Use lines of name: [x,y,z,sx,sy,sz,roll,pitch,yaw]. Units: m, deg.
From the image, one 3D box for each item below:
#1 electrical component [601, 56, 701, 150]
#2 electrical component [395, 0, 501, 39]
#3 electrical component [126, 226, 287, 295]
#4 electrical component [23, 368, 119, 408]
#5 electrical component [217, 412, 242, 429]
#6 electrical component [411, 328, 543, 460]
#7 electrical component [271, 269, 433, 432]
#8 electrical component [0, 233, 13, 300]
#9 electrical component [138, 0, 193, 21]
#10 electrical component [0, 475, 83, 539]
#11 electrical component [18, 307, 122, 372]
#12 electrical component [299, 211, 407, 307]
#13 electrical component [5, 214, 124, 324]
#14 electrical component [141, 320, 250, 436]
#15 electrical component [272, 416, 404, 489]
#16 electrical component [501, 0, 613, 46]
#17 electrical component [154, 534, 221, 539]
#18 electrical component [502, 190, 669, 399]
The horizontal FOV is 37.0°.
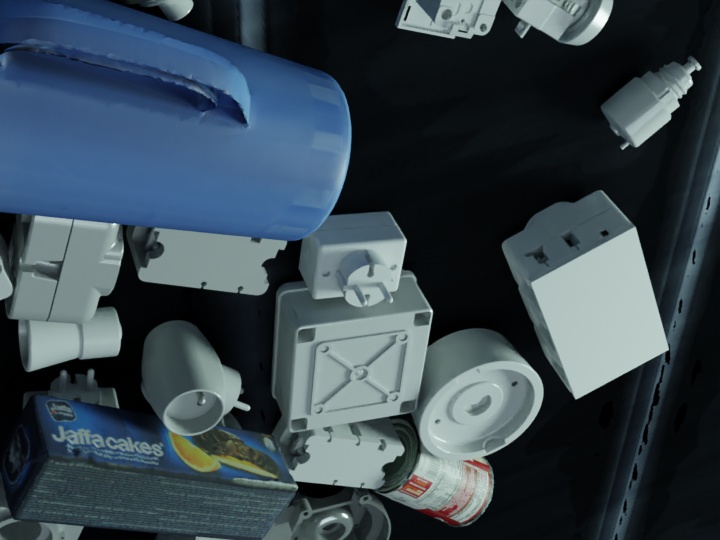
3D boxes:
electrical component: [0.211,-0.124,0.775,0.078,0.040,0.040,-41,131,11]
electrical component: [0.057,-0.176,0.654,0.042,0.063,0.081,5,124,-25]
electrical component: [-0.103,-0.024,0.712,0.089,0.055,0.050,8,123,-29]
electrical component: [-0.206,0.101,0.773,0.066,0.047,0.076,-1,126,-22]
electrical component: [-0.118,0.137,0.845,0.046,0.040,0.040,-28,132,8]
electrical component: [0.088,0.097,0.884,0.108,0.060,0.108,-12,130,-14]
electrical component: [-0.008,0.061,0.818,0.109,0.056,0.108,-7,128,-18]
electrical component: [-0.252,-0.025,0.648,0.050,0.055,0.089,-21,132,-6]
electrical component: [-0.117,-0.168,0.601,0.043,0.043,0.062,-33,133,4]
electrical component: [-0.309,0.192,0.792,0.186,0.060,0.105,13,120,-31]
electrical component: [-0.197,0.045,0.737,0.065,0.044,0.044,-4,128,-26]
electrical component: [0.000,0.000,0.760,0.066,0.076,0.047,-5,128,-20]
electrical component: [-0.188,-0.014,0.685,0.059,0.053,0.095,6,123,-27]
electrical component: [-0.113,0.083,0.777,0.079,0.077,0.044,27,112,-36]
electrical component: [-0.019,0.137,0.874,0.089,0.055,0.050,13,120,-30]
electrical component: [0.129,-0.176,0.697,0.055,0.048,0.066,23,115,-26]
electrical component: [-0.130,0.229,0.873,0.048,0.099,0.099,22,116,-20]
electrical component: [0.181,0.020,0.861,0.089,0.061,0.150,-28,132,0]
